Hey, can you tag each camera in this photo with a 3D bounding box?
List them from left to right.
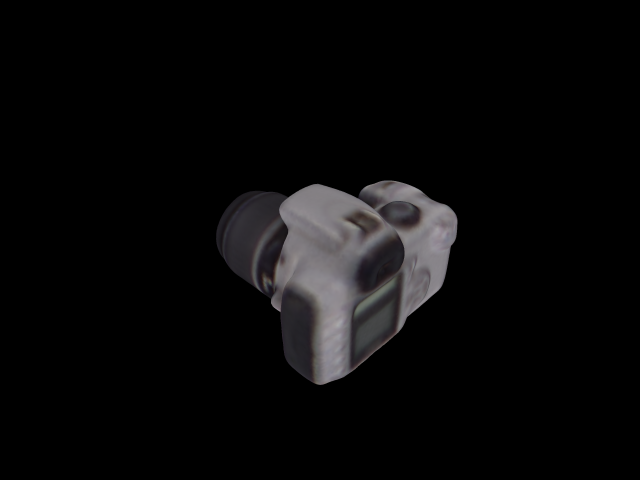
[{"bbox_3d":[0.004,0.001,0.400,0.136,0.101,0.143,29,46,33],"label":"camera"}]
